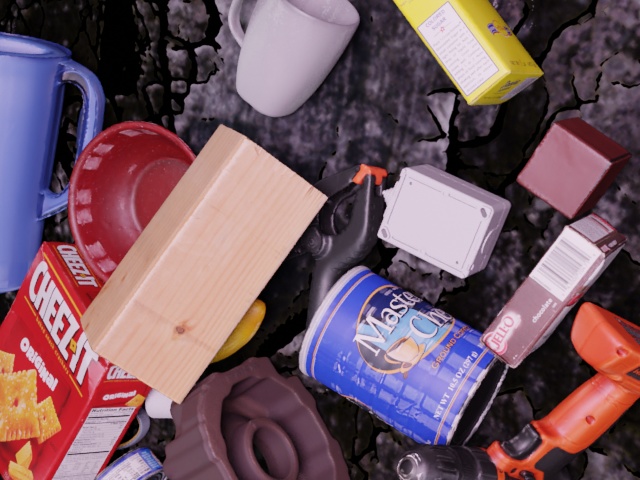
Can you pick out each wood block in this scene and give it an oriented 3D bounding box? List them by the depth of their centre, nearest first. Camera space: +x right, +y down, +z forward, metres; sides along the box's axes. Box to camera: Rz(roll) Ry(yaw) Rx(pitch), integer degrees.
[{"bbox_3d":[-0.098,0.017,0.882,0.090,0.090,0.206,36,90,-22],"label":"wood block"}]

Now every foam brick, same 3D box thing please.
[{"bbox_3d":[0.188,-0.054,0.790,0.051,0.078,0.053,39,113,16],"label":"foam brick"}]

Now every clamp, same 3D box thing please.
[{"bbox_3d":[-0.006,0.001,0.923,0.120,0.039,0.171,34,105,25],"label":"clamp"}]

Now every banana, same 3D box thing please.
[{"bbox_3d":[-0.126,0.086,0.985,0.198,0.037,0.069,0,111,36],"label":"banana"}]

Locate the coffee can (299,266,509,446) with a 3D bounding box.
[{"bbox_3d":[0.068,0.098,0.860,0.140,0.102,0.103,29,109,21],"label":"coffee can"}]

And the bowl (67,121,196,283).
[{"bbox_3d":[-0.153,-0.030,0.983,0.162,0.055,0.162,4,99,27],"label":"bowl"}]

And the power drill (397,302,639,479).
[{"bbox_3d":[0.163,0.134,0.785,0.188,0.184,0.057,-50,47,19],"label":"power drill"}]

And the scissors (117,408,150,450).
[{"bbox_3d":[-0.259,0.184,1.093,0.202,0.016,0.096,-14,89,28],"label":"scissors"}]

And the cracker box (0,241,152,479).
[{"bbox_3d":[-0.250,0.134,1.021,0.164,0.071,0.214,50,120,34],"label":"cracker box"}]

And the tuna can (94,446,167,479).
[{"bbox_3d":[-0.188,0.238,1.024,0.034,0.086,0.086,46,115,17],"label":"tuna can"}]

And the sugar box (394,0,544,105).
[{"bbox_3d":[0.093,-0.184,0.812,0.048,0.093,0.176,-37,81,26],"label":"sugar box"}]

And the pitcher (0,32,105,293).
[{"bbox_3d":[-0.306,-0.074,1.023,0.149,0.144,0.243,29,116,48],"label":"pitcher"}]

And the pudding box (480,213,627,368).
[{"bbox_3d":[0.176,0.037,0.803,0.039,0.089,0.114,41,113,14],"label":"pudding box"}]
